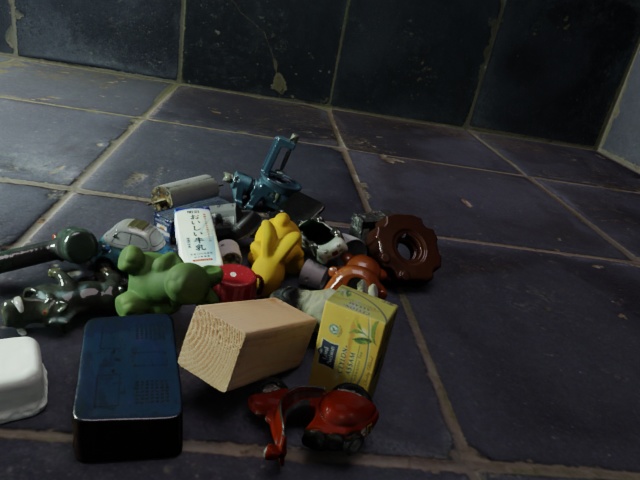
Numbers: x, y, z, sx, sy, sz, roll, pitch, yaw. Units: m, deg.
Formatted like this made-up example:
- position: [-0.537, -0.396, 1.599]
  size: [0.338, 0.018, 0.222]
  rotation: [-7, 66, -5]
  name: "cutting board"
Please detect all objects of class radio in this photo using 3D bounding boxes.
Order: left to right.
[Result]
- position: [-0.264, 0.194, 0.743]
  size: [0.131, 0.073, 0.230]
  rotation: [0, 25, -20]
  name: "radio"

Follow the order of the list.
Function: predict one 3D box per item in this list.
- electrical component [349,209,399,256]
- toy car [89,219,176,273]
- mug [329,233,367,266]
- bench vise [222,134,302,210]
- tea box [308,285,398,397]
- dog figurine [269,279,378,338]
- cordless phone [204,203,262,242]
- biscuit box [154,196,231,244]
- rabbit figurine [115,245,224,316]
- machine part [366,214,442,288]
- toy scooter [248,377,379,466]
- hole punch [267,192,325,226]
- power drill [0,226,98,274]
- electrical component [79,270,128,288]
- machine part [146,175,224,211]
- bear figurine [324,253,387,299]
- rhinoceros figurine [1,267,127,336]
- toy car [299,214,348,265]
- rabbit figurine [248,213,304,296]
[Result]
- position: [0.133, -0.012, 1.294]
  size: [0.134, 0.114, 0.058]
  rotation: [-3, 32, -28]
  name: "electrical component"
- position: [-0.365, 0.012, 1.057]
  size: [0.162, 0.102, 0.109]
  rotation: [11, 25, 5]
  name: "toy car"
- position: [0.036, 0.025, 1.232]
  size: [0.109, 0.080, 0.107]
  rotation: [-16, 23, -25]
  name: "mug"
- position: [-0.134, -0.180, 1.426]
  size: [0.224, 0.240, 0.129]
  rotation: [24, 19, -9]
  name: "bench vise"
- position: [0.048, 0.165, 0.811]
  size: [0.098, 0.169, 0.068]
  rotation: [18, 25, 19]
  name: "tea box"
- position: [0.007, 0.156, 0.925]
  size: [0.191, 0.172, 0.121]
  rotation: [-13, -25, 17]
  name: "dog figurine"
- position: [-0.177, -0.024, 1.253]
  size: [0.147, 0.088, 0.184]
  rotation: [-4, -10, 35]
  name: "cordless phone"
- position: [-0.293, -0.050, 1.269]
  size: [0.063, 0.059, 0.202]
  rotation: [24, 28, 30]
  name: "biscuit box"
- position: [-0.232, 0.080, 0.872]
  size: [0.159, 0.121, 0.170]
  rotation: [17, -13, -41]
  name: "rabbit figurine"
- position: [0.190, 0.023, 1.205]
  size: [0.179, 0.056, 0.179]
  rotation: [10, 63, -20]
  name: "machine part"
- position: [-0.014, 0.247, 0.720]
  size: [0.184, 0.075, 0.135]
  rotation: [7, 22, 5]
  name: "toy scooter"
- position: [-0.051, -0.042, 1.343]
  size: [0.142, 0.092, 0.116]
  rotation: [32, 62, 34]
  name: "hole punch"
- position: [-0.512, 0.026, 0.968]
  size: [0.207, 0.086, 0.232]
  rotation: [-10, 7, -38]
  name: "power drill"
- position: [-0.392, 0.078, 0.997]
  size: [0.094, 0.021, 0.063]
  rotation: [-9, 31, -36]
  name: "electrical component"
- position: [-0.342, -0.117, 1.374]
  size: [0.079, 0.079, 0.243]
  rotation: [23, 27, 25]
  name: "machine part"
- position: [0.066, 0.095, 1.067]
  size: [0.120, 0.132, 0.196]
  rotation: [27, 4, 2]
  name: "bear figurine"
- position: [-0.415, 0.105, 0.883]
  size: [0.190, 0.073, 0.112]
  rotation: [-5, 39, -34]
  name: "rhinoceros figurine"
- position: [-0.002, -0.004, 1.180]
  size: [0.073, 0.056, 0.202]
  rotation: [-30, 24, -9]
  name: "toy car"
- position: [-0.088, 0.036, 1.093]
  size: [0.122, 0.162, 0.173]
  rotation: [22, 42, -3]
  name: "rabbit figurine"
